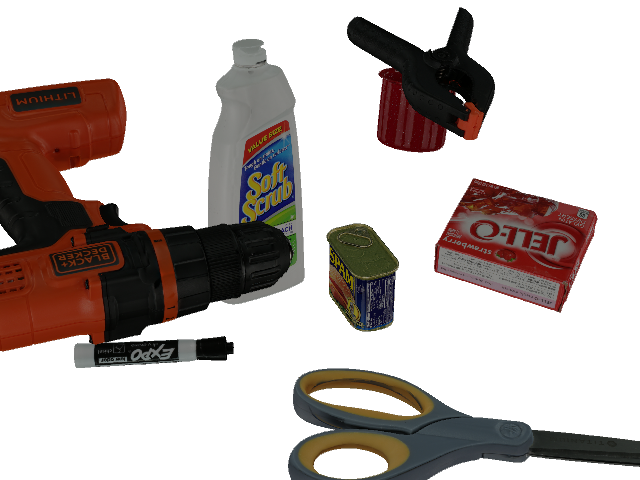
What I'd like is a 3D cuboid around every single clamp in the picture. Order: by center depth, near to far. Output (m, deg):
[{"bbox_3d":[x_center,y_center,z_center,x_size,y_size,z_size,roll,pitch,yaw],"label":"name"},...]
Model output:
[{"bbox_3d":[0.092,-0.151,0.930,0.120,0.039,0.171,-7,43,-5],"label":"clamp"}]

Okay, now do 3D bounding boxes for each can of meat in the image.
[{"bbox_3d":[0.047,0.044,1.224,0.057,0.084,0.102,-14,37,-18],"label":"can of meat"}]

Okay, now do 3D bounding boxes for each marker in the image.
[{"bbox_3d":[-0.127,0.086,0.820,0.121,0.020,0.020,-3,0,-2],"label":"marker"}]

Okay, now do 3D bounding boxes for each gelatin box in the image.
[{"bbox_3d":[0.129,0.001,0.705,0.089,0.030,0.073,18,47,19],"label":"gelatin box"}]

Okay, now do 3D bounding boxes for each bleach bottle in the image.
[{"bbox_3d":[-0.069,-0.068,1.037,0.102,0.251,0.068,-16,30,-26],"label":"bleach bottle"}]

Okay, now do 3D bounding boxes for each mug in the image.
[{"bbox_3d":[0.118,-0.156,1.263,0.093,0.081,0.117,23,27,37],"label":"mug"}]

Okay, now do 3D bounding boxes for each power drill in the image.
[{"bbox_3d":[-0.128,-0.022,0.628,0.184,0.057,0.188,-10,43,-21],"label":"power drill"}]

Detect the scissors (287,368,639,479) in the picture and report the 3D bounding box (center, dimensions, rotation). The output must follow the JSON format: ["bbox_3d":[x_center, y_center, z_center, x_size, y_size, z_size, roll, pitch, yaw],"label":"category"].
[{"bbox_3d":[0.073,0.100,0.483,0.202,0.016,0.096,12,32,22],"label":"scissors"}]
